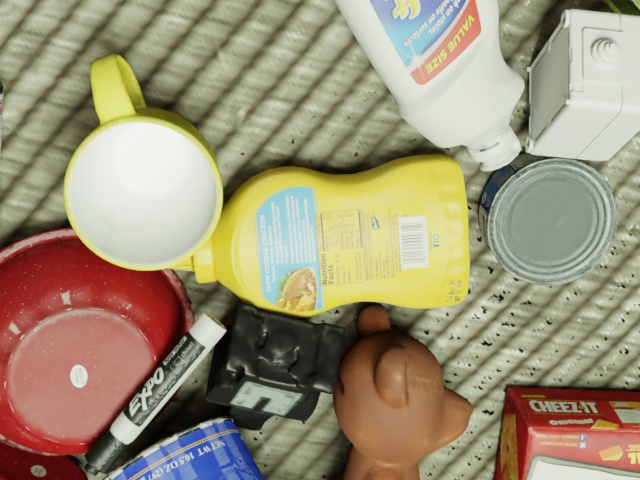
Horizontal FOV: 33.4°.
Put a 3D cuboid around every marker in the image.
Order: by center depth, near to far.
[{"bbox_3d":[-0.102,0.096,0.654,0.020,0.020,0.121,40,90,-16],"label":"marker"}]

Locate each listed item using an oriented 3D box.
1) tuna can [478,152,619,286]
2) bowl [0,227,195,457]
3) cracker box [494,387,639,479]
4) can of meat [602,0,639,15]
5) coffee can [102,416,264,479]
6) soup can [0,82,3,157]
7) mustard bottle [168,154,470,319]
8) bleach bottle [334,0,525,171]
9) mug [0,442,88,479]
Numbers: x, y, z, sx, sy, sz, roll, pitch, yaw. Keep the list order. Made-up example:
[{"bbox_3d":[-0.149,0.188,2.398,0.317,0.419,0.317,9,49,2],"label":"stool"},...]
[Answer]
[{"bbox_3d":[0.147,-0.016,0.696,0.086,0.034,0.086,-1,108,-4],"label":"tuna can"},{"bbox_3d":[-0.153,0.076,0.674,0.162,0.055,0.162,-6,109,-17],"label":"bowl"},{"bbox_3d":[0.205,0.214,0.759,0.164,0.072,0.214,2,109,-4],"label":"cracker box"},{"bbox_3d":[0.201,-0.178,0.635,0.102,0.057,0.084,42,98,-17],"label":"can of meat"},{"bbox_3d":[-0.068,0.199,0.683,0.103,0.102,0.140,-33,73,6],"label":"coffee can"},{"bbox_3d":[-0.225,-0.045,0.639,0.068,0.068,0.102,5,107,-6],"label":"soup can"},{"bbox_3d":[-0.004,0.001,0.676,0.191,0.058,0.096,-5,105,-3],"label":"mustard bottle"},{"bbox_3d":[0.060,-0.155,0.629,0.102,0.068,0.250,-31,111,2],"label":"bleach bottle"},{"bbox_3d":[-0.213,0.182,0.700,0.117,0.093,0.081,18,102,-35],"label":"mug"}]
